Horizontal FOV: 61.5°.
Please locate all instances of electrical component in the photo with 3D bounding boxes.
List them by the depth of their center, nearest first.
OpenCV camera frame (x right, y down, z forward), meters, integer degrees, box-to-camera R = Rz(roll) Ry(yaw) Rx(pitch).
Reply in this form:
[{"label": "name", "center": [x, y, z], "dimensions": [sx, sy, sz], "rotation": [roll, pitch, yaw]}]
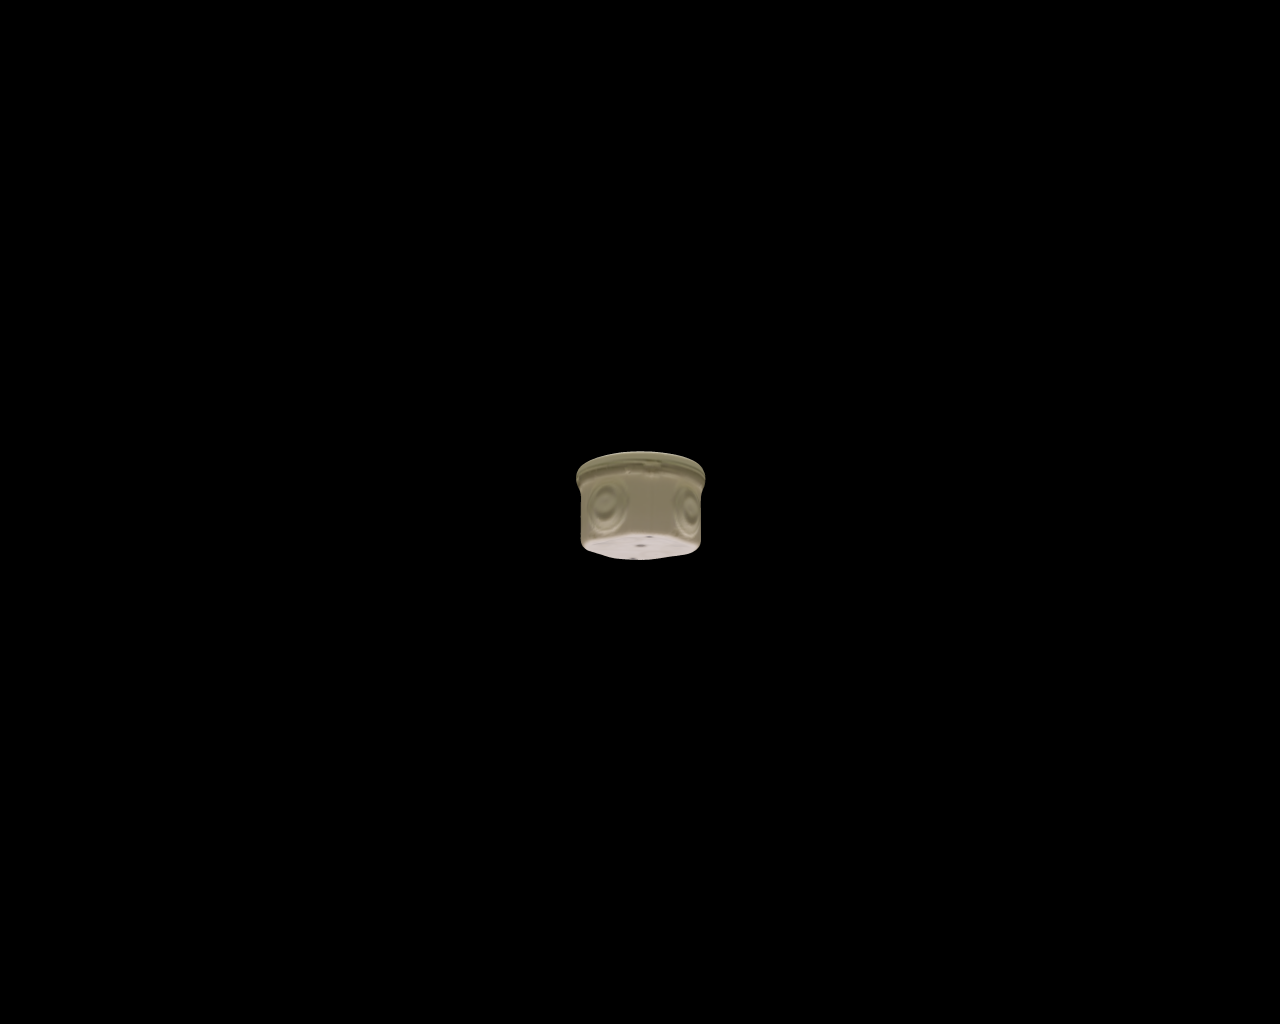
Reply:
[{"label": "electrical component", "center": [0.001, -0.003, 0.650], "dimensions": [0.080, 0.051, 0.080], "rotation": [0, -15, 0]}]
